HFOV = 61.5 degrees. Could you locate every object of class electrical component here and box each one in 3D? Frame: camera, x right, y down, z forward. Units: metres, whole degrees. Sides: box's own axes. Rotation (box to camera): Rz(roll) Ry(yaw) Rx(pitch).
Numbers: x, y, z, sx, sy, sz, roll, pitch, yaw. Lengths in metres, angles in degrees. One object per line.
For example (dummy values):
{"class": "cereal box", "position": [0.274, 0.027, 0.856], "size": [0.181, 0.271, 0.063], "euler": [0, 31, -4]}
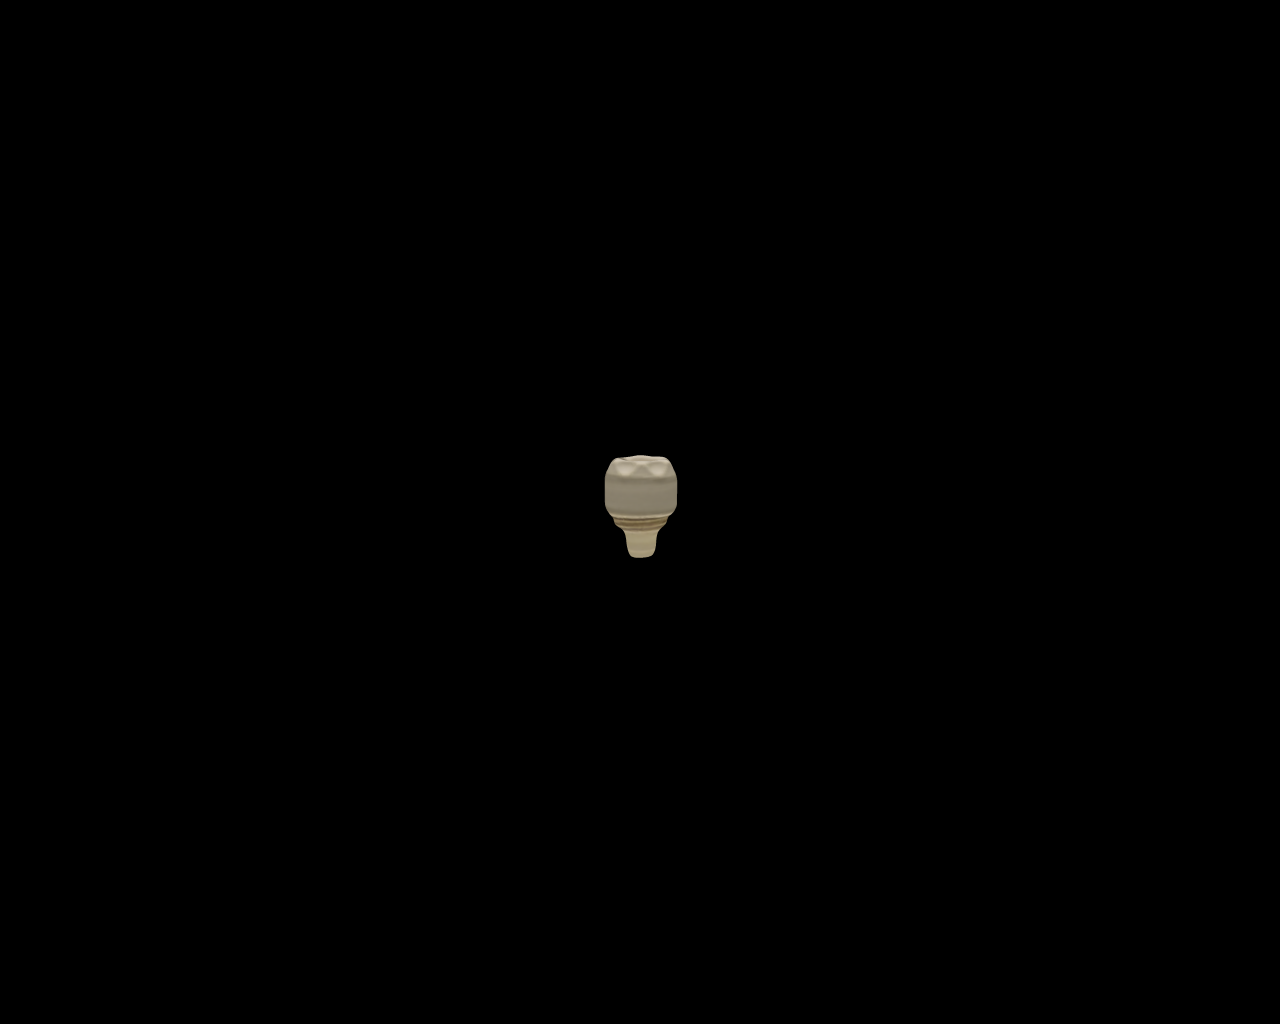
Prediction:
{"class": "electrical component", "position": [0.001, -0.003, 0.650], "size": [0.043, 0.062, 0.043], "euler": [0, 9, 0]}
